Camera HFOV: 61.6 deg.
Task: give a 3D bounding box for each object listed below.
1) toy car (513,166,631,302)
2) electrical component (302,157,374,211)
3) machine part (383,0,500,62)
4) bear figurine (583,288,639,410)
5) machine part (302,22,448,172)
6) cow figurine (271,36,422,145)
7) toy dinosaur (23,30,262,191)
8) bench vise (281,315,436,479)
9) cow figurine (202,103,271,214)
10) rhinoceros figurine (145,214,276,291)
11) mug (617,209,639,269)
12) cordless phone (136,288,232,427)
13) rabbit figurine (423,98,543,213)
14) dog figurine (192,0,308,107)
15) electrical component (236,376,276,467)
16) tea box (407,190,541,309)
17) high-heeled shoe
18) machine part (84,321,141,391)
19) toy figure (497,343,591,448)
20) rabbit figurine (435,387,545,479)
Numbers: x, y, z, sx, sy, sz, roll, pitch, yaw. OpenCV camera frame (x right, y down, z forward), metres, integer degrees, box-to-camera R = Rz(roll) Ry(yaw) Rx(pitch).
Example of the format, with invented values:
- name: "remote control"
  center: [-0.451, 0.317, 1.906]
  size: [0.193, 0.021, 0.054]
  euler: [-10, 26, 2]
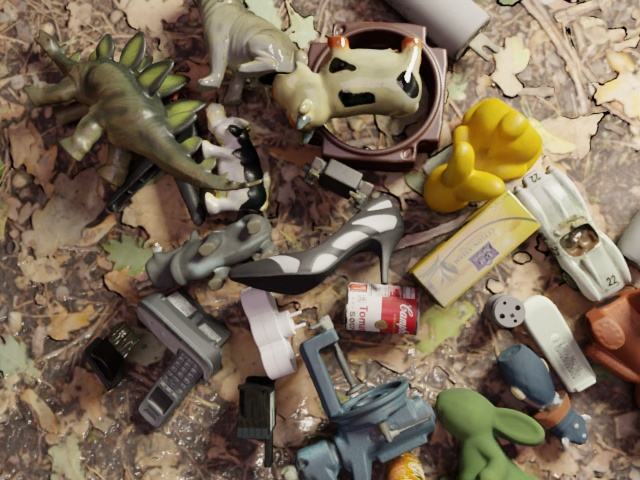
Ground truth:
- name: "toy car"
  center: [0.350, -0.010, 0.751]
  size: [0.073, 0.056, 0.201]
  euler: [-32, 85, 3]
- name: "electrical component"
  center: [0.023, -0.081, 0.759]
  size: [0.102, 0.078, 0.045]
  euler: [28, 76, -8]
- name: "machine part"
  center: [0.159, -0.343, 0.780]
  size: [0.243, 0.079, 0.079]
  euler: [43, 92, 6]
- name: "bear figurine"
  center: [0.433, 0.166, 0.699]
  size: [0.120, 0.132, 0.196]
  euler: [-28, 78, 5]
- name: "machine part"
  center: [0.078, -0.204, 0.776]
  size: [0.202, 0.087, 0.201]
  euler: [5, 88, 8]
- name: "cow figurine"
  center: [0.034, -0.193, 0.699]
  size: [0.195, 0.085, 0.127]
  euler: [2, 81, 5]
- name: "toy dinosaur"
  center: [-0.276, -0.183, 0.777]
  size: [0.198, 0.105, 0.472]
  euler: [-46, 71, 1]
- name: "bench vise"
  center: [0.029, 0.226, 0.734]
  size: [0.224, 0.129, 0.240]
  euler: [-24, 82, 5]
- name: "cow figurine"
  center: [-0.125, -0.122, 0.800]
  size: [0.098, 0.068, 0.167]
  euler: [-3, 90, 0]
- name: "rhinoceros figurine"
  center: [-0.158, 0.015, 0.777]
  size: [0.190, 0.112, 0.073]
  euler: [-24, 119, -9]
- name: "mug"
  center: [0.460, -0.007, 0.720]
  size: [0.081, 0.109, 0.107]
  euler: [37, 105, 1]
- name: "cordless phone"
  center: [-0.233, 0.177, 0.795]
  size: [0.147, 0.089, 0.184]
  euler: [40, 107, 6]
- name: "rabbit figurine"
  center: [0.215, -0.097, 0.737]
  size: [0.122, 0.162, 0.173]
  euler: [46, 110, -5]
- name: "dog figurine"
  center: [-0.103, -0.310, 0.779]
  size: [0.172, 0.121, 0.190]
  euler: [-5, 85, 10]
- name: "electrical component"
  center: [-0.090, 0.260, 0.773]
  size: [0.048, 0.075, 0.119]
  euler: [1, 90, 5]
- name: "tea box"
  center: [0.207, 0.014, 0.745]
  size: [0.169, 0.098, 0.068]
  euler: [-40, 84, 1]
- name: "high-heeled shoe"
  center: [-0.002, -0.002, 0.759]
  size: [0.249, 0.086, 0.145]
  euler: [1, 64, -5]
- name: "machine part"
  center: [-0.307, 0.169, 0.788]
  size: [0.139, 0.039, 0.084]
  euler: [-42, 75, 41]
- name: "toy figure"
  center: [0.310, 0.215, 0.743]
  size: [0.064, 0.058, 0.154]
  euler: [-37, 89, 9]
- name: "rabbit figurine"
  center: [0.220, 0.278, 0.720]
  size: [0.159, 0.121, 0.170]
  euler: [-20, 70, 11]
